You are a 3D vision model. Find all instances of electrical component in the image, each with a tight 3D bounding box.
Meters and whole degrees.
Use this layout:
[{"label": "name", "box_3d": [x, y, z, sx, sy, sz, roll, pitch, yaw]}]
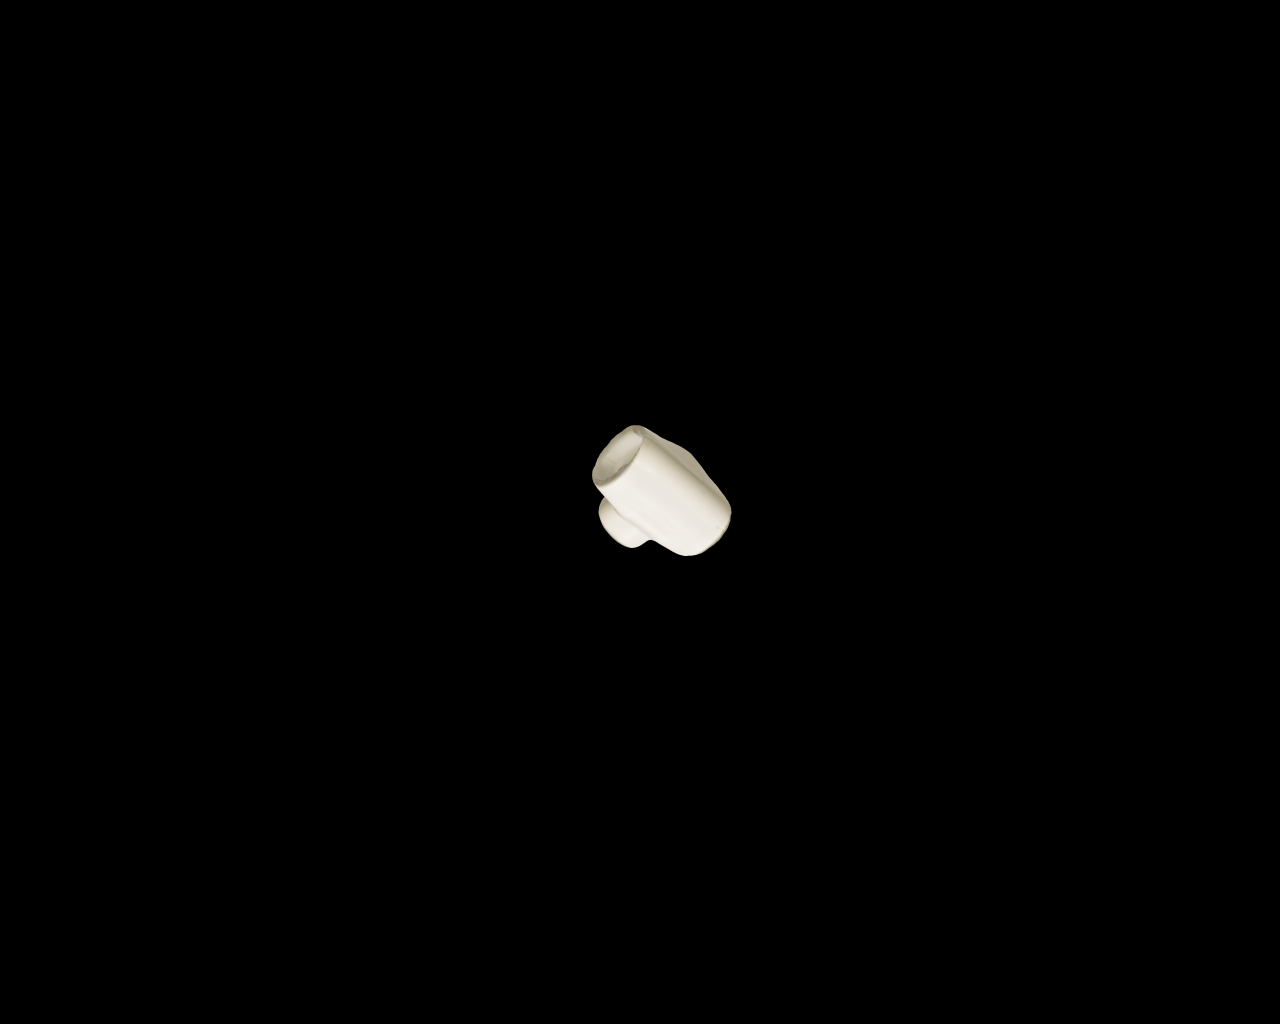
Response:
[{"label": "electrical component", "box_3d": [0.001, -0.003, 0.650, 0.079, 0.043, 0.077, -36, -58, 27]}]
